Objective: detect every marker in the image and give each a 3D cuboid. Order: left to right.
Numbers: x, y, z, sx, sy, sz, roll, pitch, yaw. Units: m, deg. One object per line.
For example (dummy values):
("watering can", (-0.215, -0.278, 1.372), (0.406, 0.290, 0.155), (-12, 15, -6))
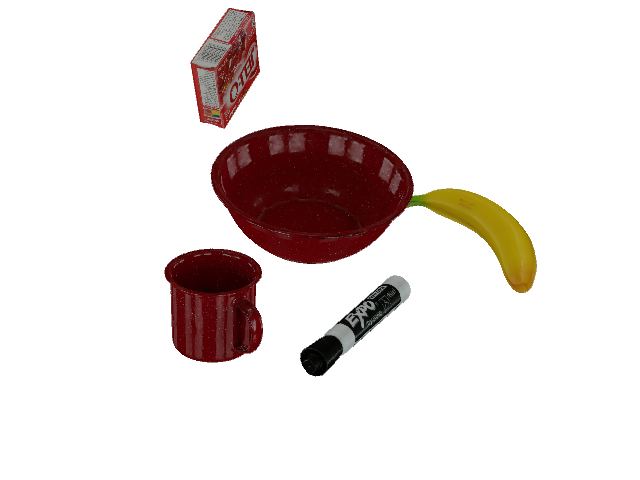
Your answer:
("marker", (0.023, 0.052, 0.667), (0.020, 0.020, 0.120), (0, 20, 32))

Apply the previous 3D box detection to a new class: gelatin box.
("gelatin box", (-0.087, -0.162, 0.999), (0.030, 0.089, 0.073), (15, -39, 15))

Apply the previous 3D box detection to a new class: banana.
("banana", (0.166, -0.008, 1.079), (0.069, 0.037, 0.198), (-34, 39, -14))

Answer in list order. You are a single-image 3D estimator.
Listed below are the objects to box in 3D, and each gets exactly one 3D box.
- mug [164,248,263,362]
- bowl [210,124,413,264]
("mug", (-0.096, 0.069, 1.030), (0.093, 0.081, 0.117), (-22, 36, -40))
("bowl", (-0.008, -0.030, 0.861), (0.162, 0.055, 0.162), (3, 36, -2))
